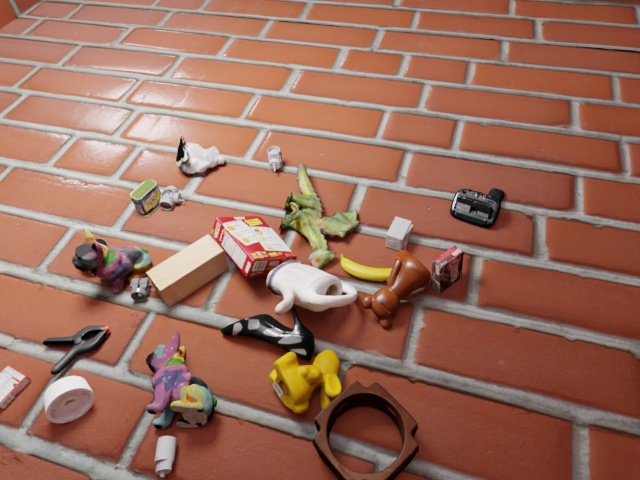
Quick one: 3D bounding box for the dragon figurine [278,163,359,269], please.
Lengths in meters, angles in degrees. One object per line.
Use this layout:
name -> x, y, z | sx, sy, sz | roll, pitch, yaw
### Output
dragon figurine -> 0.005, -0.082, 1.631 | 0.242, 0.119, 0.420 | 16, 52, -3

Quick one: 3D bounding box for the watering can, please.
watering can -> -0.051, 0.128, 1.345 | 0.226, 0.103, 0.348 | 18, 12, 37

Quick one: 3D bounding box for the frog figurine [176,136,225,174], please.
frog figurine -> -0.430, -0.293, 1.854 | 0.159, 0.121, 0.140 | 9, 28, -36
